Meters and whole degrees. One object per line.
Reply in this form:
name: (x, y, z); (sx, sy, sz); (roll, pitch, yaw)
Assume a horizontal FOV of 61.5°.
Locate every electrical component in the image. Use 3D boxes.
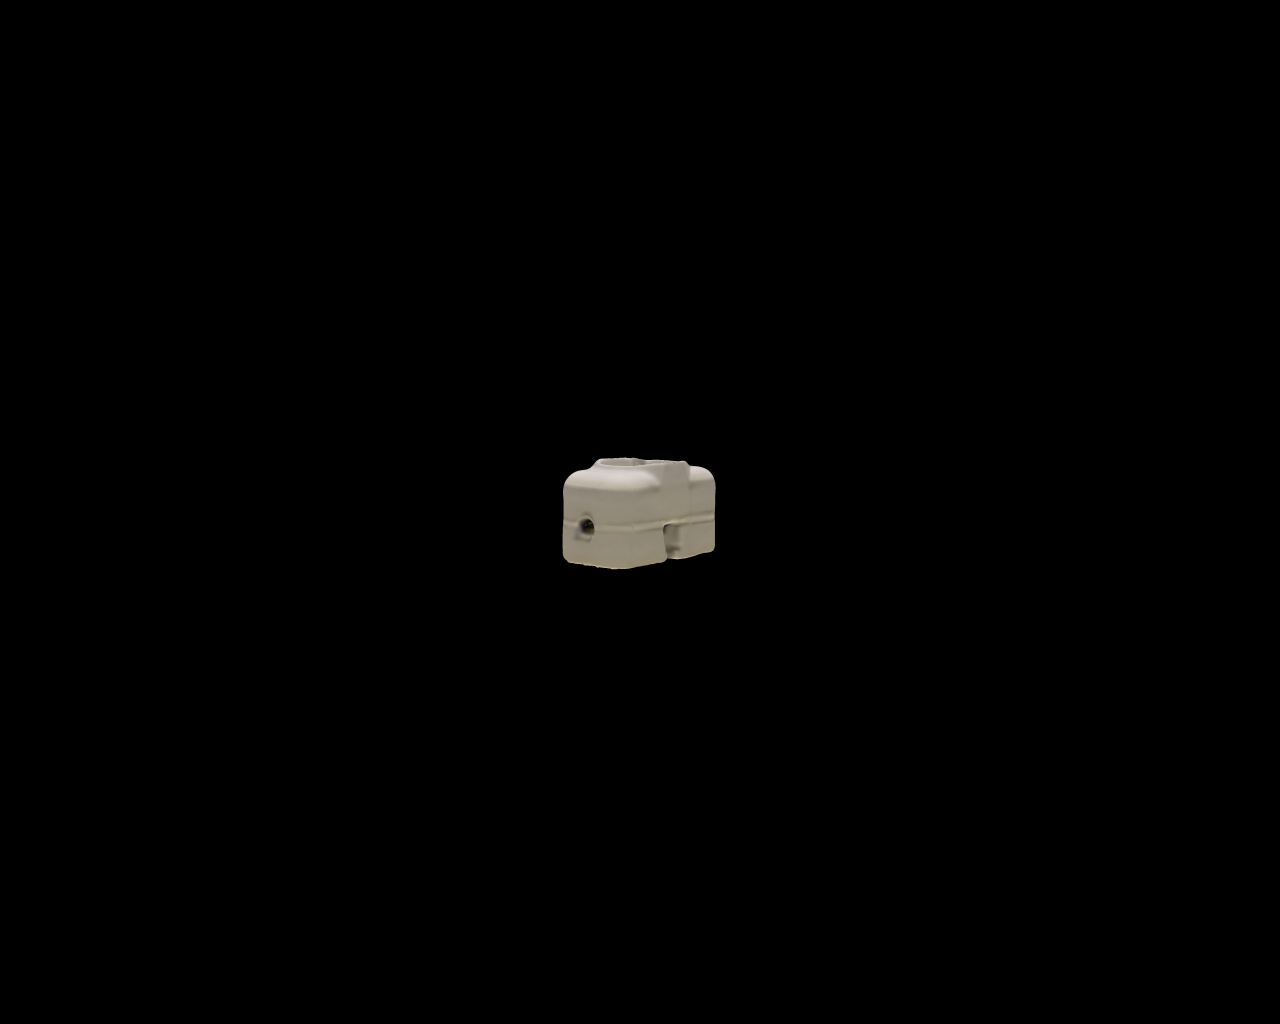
electrical component: (0.001, -0.003, 0.650); (0.054, 0.059, 0.095); (6, 9, 43)
